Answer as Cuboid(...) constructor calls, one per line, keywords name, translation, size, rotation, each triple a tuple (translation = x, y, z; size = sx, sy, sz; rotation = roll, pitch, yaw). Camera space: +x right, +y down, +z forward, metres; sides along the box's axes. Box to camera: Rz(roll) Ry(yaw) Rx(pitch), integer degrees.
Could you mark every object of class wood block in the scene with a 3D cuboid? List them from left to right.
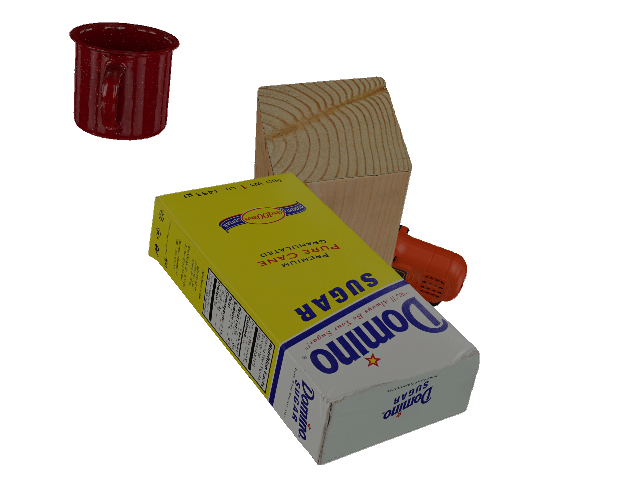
Cuboid(name="wood block", translation=(0.000, -0.011, 0.777), size=(0.090, 0.090, 0.206), rotation=(-6, -37, -9))

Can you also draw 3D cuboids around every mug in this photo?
Cuboid(name="mug", translation=(-0.172, -0.133, 0.920), size=(0.093, 0.081, 0.117), rotation=(6, 25, -6))

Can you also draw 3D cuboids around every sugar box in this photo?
Cuboid(name="sugar box", translation=(-0.008, 0.030, 0.550), size=(0.093, 0.048, 0.176), rotation=(-14, 39, -33))

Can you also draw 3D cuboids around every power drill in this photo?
Cuboid(name="power drill", translation=(0.033, 0.056, 1.020), size=(0.184, 0.188, 0.057), rotation=(21, 44, 10))
